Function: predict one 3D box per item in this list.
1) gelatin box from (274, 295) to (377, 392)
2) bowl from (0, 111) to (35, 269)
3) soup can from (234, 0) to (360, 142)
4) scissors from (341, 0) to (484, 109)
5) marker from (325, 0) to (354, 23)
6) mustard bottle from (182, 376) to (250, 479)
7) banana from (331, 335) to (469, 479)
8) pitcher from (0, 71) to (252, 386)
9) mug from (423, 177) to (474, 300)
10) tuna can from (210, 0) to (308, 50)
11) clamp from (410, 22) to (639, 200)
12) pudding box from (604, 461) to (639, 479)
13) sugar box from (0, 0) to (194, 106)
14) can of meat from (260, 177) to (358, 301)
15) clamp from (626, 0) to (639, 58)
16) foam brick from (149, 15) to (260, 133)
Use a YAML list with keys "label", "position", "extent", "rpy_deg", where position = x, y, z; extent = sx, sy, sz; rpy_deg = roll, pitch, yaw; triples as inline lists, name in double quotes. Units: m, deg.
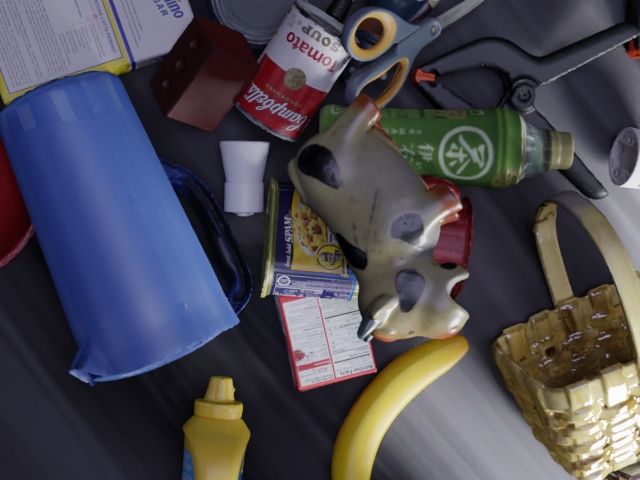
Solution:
- label: "gelatin box"
  position: [0.004, 0.084, 0.953]
  extent: [0.073, 0.030, 0.089]
  rpy_deg: [-13, 91, -10]
- label: "bowl"
  position: [-0.315, -0.044, 0.893]
  extent: [0.162, 0.055, 0.162]
  rpy_deg: [0, 89, -9]
- label: "soup can"
  position: [-0.020, -0.145, 0.915]
  extent: [0.068, 0.068, 0.102]
  rpy_deg: [32, 108, -7]
- label: "scissors"
  position: [0.083, -0.192, 0.915]
  extent: [0.201, 0.016, 0.096]
  rpy_deg: [-49, 135, -20]
- label: "marker"
  position: [0.039, -0.247, 0.966]
  extent: [0.020, 0.020, 0.121]
  rpy_deg: [31, 85, -7]
- label: "mustard bottle"
  position: [-0.093, 0.212, 0.903]
  extent: [0.058, 0.096, 0.191]
  rpy_deg: [5, 89, -8]
- label: "banana"
  position: [0.061, 0.161, 0.955]
  extent: [0.069, 0.037, 0.197]
  rpy_deg: [28, 81, 0]
- label: "pitcher"
  position: [-0.164, -0.014, 0.888]
  extent: [0.145, 0.149, 0.243]
  rpy_deg: [-23, 90, 7]
- label: "mug"
  position: [0.086, -0.007, 0.929]
  extent: [0.081, 0.117, 0.093]
  rpy_deg: [8, 44, -4]
- label: "tuna can"
  position: [-0.055, -0.213, 0.945]
  extent: [0.086, 0.034, 0.086]
  rpy_deg: [0, 89, -9]
- label: "clamp"
  position: [0.187, -0.123, 0.979]
  extent: [0.210, 0.036, 0.164]
  rpy_deg: [3, 96, -6]
- label: "pudding box"
  position: [0.317, 0.205, 0.970]
  extent: [0.113, 0.090, 0.039]
  rpy_deg: [-18, 91, -8]
- label: "sugar box"
  position: [-0.199, -0.183, 0.917]
  extent: [0.176, 0.048, 0.093]
  rpy_deg: [-19, 93, -12]
- label: "can of meat"
  position: [-0.006, 0.001, 0.925]
  extent: [0.084, 0.057, 0.102]
  rpy_deg: [5, 66, -6]
- label: "clamp"
  position: [0.338, -0.250, 1.002]
  extent: [0.120, 0.039, 0.171]
  rpy_deg: [43, 84, -6]
- label: "foam brick"
  position: [-0.098, -0.140, 0.905]
  extent: [0.051, 0.053, 0.078]
  rpy_deg: [18, 122, -40]
